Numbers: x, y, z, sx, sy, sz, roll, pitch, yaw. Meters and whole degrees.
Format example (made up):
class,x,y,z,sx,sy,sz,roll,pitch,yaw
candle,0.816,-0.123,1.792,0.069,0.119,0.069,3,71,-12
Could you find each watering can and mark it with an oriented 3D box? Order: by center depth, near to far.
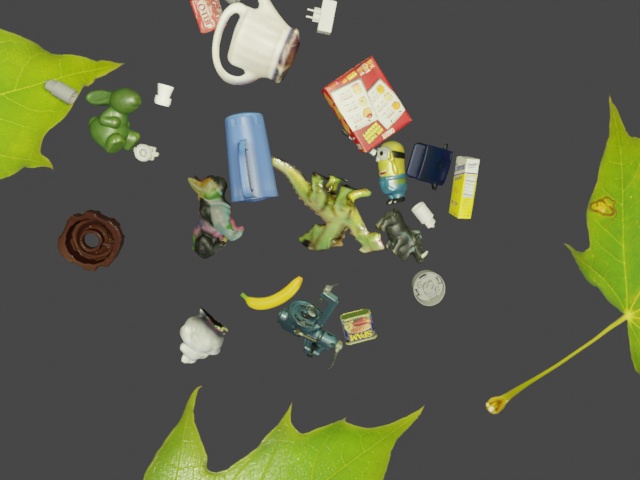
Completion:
class,x,y,z,sx,sy,sz,roll,pitch,yaw
watering can,-0.157,-0.570,1.378,0.224,0.106,0.342,22,110,-8

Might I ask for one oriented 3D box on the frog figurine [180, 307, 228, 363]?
class,x,y,z,sx,sy,sz,roll,pitch,yaw
frog figurine,-0.366,0.306,1.545,0.135,0.124,0.160,42,85,-30

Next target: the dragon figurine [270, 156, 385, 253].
class,x,y,z,sx,sy,sz,roll,pitch,yaw
dragon figurine,0.005,-0.076,1.506,0.411,0.123,0.239,21,107,7
